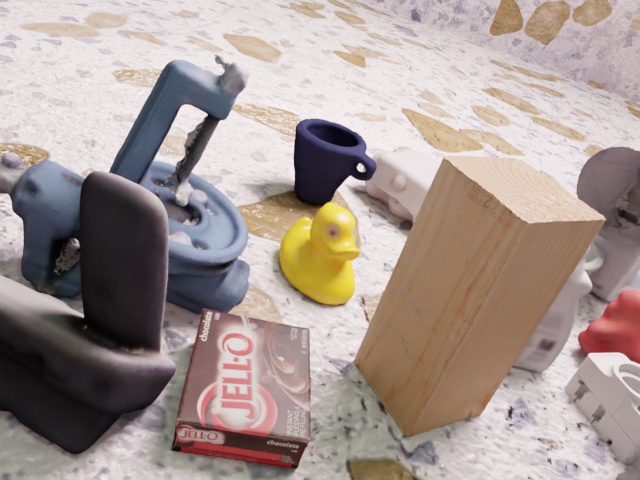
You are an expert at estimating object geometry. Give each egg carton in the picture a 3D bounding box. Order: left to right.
[{"bbox_3d":[0.131,-0.068,0.778,0.107,0.069,0.150,-13,43,-42],"label":"egg carton"}]

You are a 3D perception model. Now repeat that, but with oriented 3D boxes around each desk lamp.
[{"bbox_3d":[0.400,-0.027,0.721,0.204,0.213,0.117,-8,40,-37],"label":"desk lamp"}]

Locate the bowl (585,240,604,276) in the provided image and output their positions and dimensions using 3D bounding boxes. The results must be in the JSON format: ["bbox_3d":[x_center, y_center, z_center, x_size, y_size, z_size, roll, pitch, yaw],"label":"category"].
[{"bbox_3d":[0.256,0.012,0.714,0.167,0.075,0.167,14,31,-8],"label":"bowl"}]

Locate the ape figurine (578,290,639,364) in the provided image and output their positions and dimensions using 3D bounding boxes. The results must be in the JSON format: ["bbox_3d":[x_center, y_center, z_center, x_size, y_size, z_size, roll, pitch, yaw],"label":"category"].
[{"bbox_3d":[0.319,0.091,0.607,0.078,0.092,0.076,7,33,-20],"label":"ape figurine"}]

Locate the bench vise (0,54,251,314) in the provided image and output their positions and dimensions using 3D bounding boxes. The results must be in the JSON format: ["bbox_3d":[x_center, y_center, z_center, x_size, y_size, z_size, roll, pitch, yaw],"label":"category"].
[{"bbox_3d":[-0.141,-0.041,0.435,0.208,0.220,0.121,4,34,-24],"label":"bench vise"}]

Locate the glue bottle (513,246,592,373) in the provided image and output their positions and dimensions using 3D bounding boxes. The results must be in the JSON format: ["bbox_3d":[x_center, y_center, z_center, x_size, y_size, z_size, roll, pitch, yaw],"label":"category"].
[{"bbox_3d":[0.216,0.048,0.539,0.078,0.173,0.037,17,31,-3],"label":"glue bottle"}]

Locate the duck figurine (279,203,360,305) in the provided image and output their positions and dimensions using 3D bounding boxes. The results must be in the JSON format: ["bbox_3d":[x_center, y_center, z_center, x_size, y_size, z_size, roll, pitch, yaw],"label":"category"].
[{"bbox_3d":[0.005,0.002,0.580,0.078,0.086,0.104,-3,37,-33],"label":"duck figurine"}]

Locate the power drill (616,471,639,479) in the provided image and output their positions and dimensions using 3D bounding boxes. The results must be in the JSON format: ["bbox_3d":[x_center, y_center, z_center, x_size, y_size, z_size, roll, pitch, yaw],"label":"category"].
[{"bbox_3d":[0.292,0.150,0.385,0.075,0.208,0.230,24,31,9],"label":"power drill"}]

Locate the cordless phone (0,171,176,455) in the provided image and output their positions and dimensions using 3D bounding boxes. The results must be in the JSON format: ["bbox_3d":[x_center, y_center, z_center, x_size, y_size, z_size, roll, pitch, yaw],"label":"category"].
[{"bbox_3d":[-0.157,0.025,0.356,0.147,0.185,0.094,23,31,6],"label":"cordless phone"}]

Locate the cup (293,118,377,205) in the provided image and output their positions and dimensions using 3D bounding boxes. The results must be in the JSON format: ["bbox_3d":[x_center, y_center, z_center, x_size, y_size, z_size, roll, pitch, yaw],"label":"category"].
[{"bbox_3d":[0.013,-0.086,0.715,0.117,0.095,0.092,35,34,25],"label":"cup"}]
